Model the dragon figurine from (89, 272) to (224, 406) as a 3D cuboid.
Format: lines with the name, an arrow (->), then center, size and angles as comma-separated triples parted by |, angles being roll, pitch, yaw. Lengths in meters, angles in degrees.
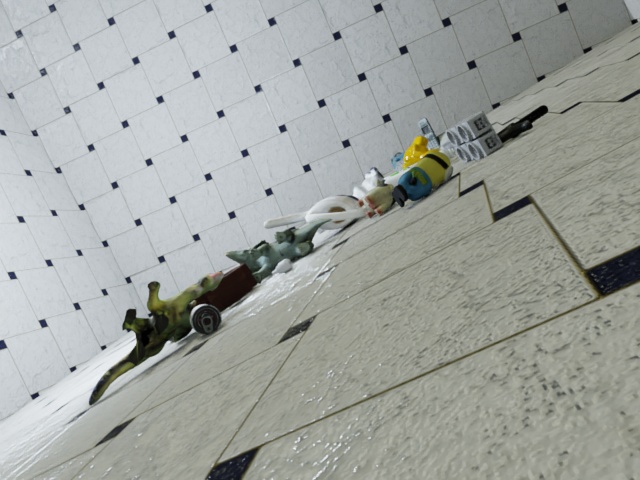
dragon figurine -> -0.390, 0.234, 1.300 | 0.123, 0.410, 0.240 | 38, 2, 22

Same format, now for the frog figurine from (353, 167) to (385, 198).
frog figurine -> 0.214, -0.218, 2.229 | 0.121, 0.162, 0.137 | 36, -20, -25

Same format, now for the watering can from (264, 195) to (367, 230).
watering can -> 0.005, -0.086, 1.702 | 0.347, 0.103, 0.226 | -5, 9, 15
